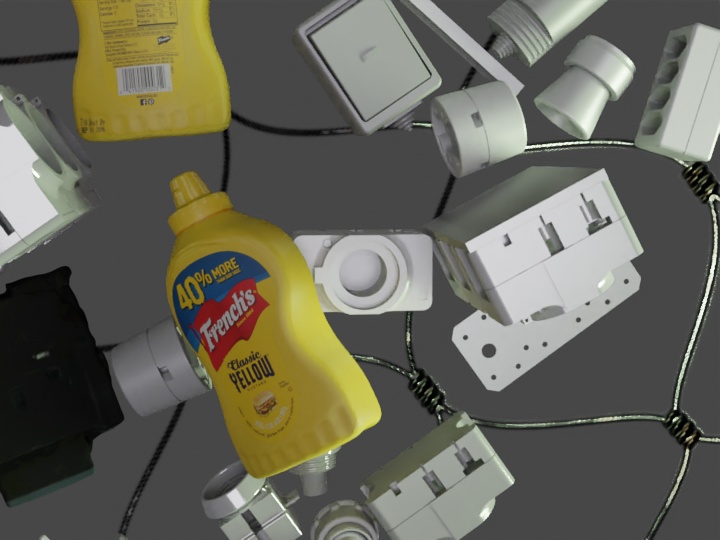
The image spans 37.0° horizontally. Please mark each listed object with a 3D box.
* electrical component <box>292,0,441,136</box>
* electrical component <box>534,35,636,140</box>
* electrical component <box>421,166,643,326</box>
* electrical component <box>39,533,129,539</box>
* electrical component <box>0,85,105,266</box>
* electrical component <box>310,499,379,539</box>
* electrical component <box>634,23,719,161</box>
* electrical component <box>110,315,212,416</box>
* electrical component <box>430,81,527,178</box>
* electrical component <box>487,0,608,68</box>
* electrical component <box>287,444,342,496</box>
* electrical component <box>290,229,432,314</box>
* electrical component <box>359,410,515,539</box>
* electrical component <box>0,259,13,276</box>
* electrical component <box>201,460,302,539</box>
[{"bbox_3d":[0.008,-0.129,0.689,0.062,0.061,0.096,-35,99,-1],"label":"electrical component"},{"bbox_3d":[0.150,-0.121,0.714,0.045,0.045,0.055,37,91,-9],"label":"electrical component"},{"bbox_3d":[0.102,-0.016,0.667,0.089,0.150,0.061,-28,98,-3],"label":"electrical component"},{"bbox_3d":[-0.192,0.208,0.713,0.083,0.047,0.075,-42,100,0],"label":"electrical component"},{"bbox_3d":[-0.204,-0.059,0.629,0.062,0.150,0.089,-35,99,0],"label":"electrical component"},{"bbox_3d":[-0.008,0.185,0.723,0.048,0.062,0.048,-1,97,-6],"label":"electrical component"},{"bbox_3d":[0.239,-0.113,0.723,0.076,0.047,0.083,16,95,-7],"label":"electrical component"},{"bbox_3d":[-0.130,0.063,0.700,0.047,0.055,0.055,-25,98,1],"label":"electrical component"},{"bbox_3d":[0.078,-0.094,0.705,0.047,0.055,0.055,-19,98,-8],"label":"electrical component"},{"bbox_3d":[0.120,-0.169,0.706,0.081,0.043,0.043,-41,99,0],"label":"electrical component"},{"bbox_3d":[-0.033,0.120,0.722,0.043,0.043,0.062,-7,99,-5],"label":"electrical component"},{"bbox_3d":[0.000,0.000,0.706,0.089,0.055,0.050,-1,97,-6],"label":"electrical component"},{"bbox_3d":[0.054,0.148,0.731,0.089,0.050,0.055,-35,99,-1],"label":"electrical component"},{"bbox_3d":[-0.243,-0.012,0.675,0.043,0.062,0.043,-1,97,-6],"label":"electrical component"},{"bbox_3d":[-0.074,0.161,0.722,0.066,0.048,0.055,-34,106,-2],"label":"electrical component"}]
